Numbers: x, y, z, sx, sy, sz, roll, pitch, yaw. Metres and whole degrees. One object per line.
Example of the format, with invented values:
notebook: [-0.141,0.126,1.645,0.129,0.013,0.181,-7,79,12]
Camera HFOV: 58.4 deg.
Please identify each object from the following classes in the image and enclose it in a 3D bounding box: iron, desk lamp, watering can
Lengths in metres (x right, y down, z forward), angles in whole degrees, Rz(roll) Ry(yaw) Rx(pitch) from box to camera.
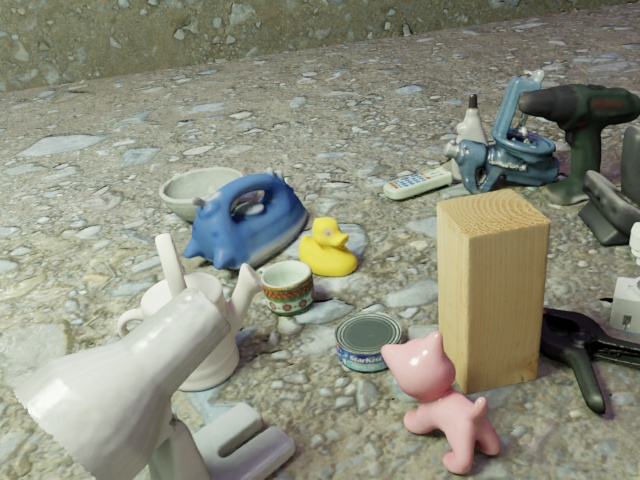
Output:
iron: [-0.116,-0.053,0.987,0.118,0.142,0.259,16,37,36]
desk lamp: [-0.142,0.161,0.531,0.204,0.214,0.117,-30,36,-35]
watering can: [-0.159,0.078,0.706,0.173,0.194,0.100,-26,34,-30]

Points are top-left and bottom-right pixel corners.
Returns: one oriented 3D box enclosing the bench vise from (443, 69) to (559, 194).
bench vise: [0.339,-0.192,1.047,0.207,0.220,0.121,-13,29,-10]

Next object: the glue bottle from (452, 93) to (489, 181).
glue bottle: [0.297,-0.201,1.122,0.078,0.173,0.037,-2,29,10]

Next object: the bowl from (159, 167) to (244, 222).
bowl: [-0.226,-0.081,1.131,0.167,0.075,0.167,-6,29,3]

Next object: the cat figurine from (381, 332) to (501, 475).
cat figurine: [0.122,0.152,0.585,0.067,0.118,0.127,-24,33,-27]

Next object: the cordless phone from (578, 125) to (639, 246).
cordless phone: [0.467,-0.097,0.882,0.094,0.185,0.147,-7,29,1]

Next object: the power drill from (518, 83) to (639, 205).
power drill: [0.445,-0.173,0.999,0.230,0.209,0.075,-15,30,-12]

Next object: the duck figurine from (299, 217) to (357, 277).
duck figurine: [0.008,0.003,0.913,0.104,0.086,0.078,18,38,38]
